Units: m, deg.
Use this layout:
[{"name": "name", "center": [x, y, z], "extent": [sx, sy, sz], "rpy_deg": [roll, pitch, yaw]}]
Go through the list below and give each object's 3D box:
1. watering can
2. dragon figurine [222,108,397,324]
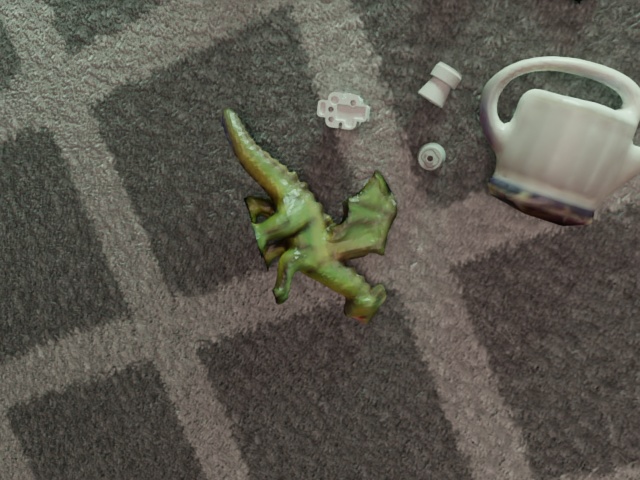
[{"name": "watering can", "center": [0.383, -0.121, 0.716], "extent": [0.348, 0.105, 0.222], "rpy_deg": [21, 105, 10]}, {"name": "dragon figurine", "center": [0.003, -0.043, 0.845], "extent": [0.243, 0.123, 0.408], "rpy_deg": [-15, 98, -2]}]
